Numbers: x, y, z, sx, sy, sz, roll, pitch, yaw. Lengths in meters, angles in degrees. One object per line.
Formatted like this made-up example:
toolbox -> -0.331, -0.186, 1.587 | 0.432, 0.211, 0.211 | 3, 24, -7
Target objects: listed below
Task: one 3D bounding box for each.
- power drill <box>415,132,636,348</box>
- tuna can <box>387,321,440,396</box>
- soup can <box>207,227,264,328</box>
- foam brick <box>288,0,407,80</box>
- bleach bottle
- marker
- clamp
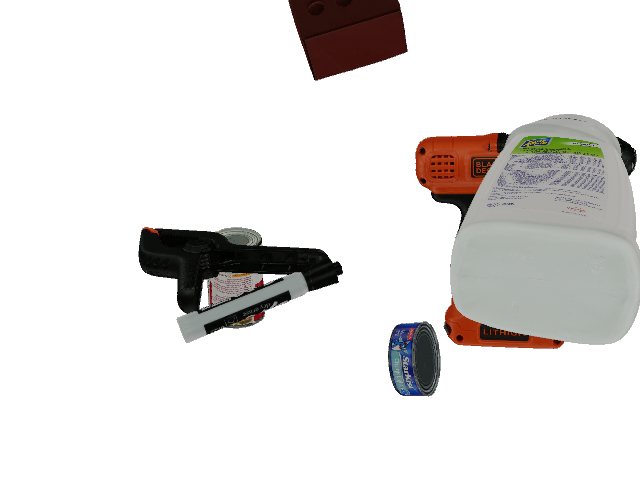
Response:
power drill -> 0.176, -0.002, 0.925 | 0.184, 0.188, 0.057 | 1, 13, 13
tuna can -> 0.109, 0.137, 1.233 | 0.034, 0.086, 0.086 | -5, -2, 26
soup can -> -0.101, 0.043, 1.267 | 0.068, 0.102, 0.068 | 0, 24, 0
foam brick -> 0.021, -0.166, 0.808 | 0.078, 0.053, 0.051 | -18, -33, 0
bleach bottle -> 0.152, -0.027, 0.659 | 0.103, 0.068, 0.250 | 8, 26, 17
marker -> -0.041, 0.041, 0.745 | 0.121, 0.020, 0.020 | -21, 4, -10
clamp -> -0.118, 0.022, 1.026 | 0.210, 0.036, 0.164 | 13, 22, 41
